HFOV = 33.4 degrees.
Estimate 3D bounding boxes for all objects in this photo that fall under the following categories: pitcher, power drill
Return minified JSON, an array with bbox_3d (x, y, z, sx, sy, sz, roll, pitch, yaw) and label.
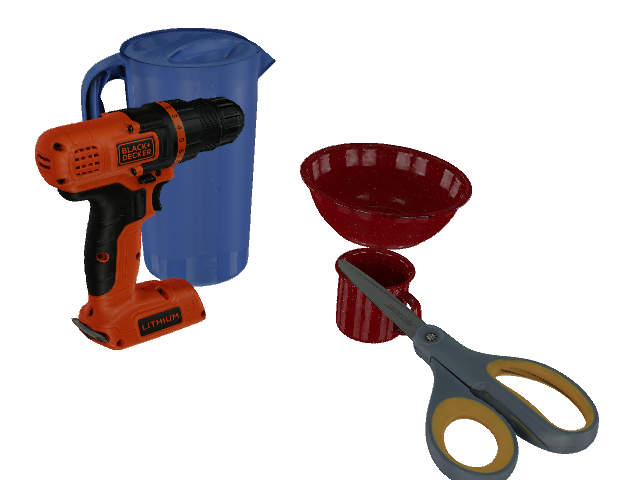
[{"bbox_3d":[-0.136,-0.080,1.054,0.149,0.243,0.144,12,28,19],"label":"pitcher"},{"bbox_3d":[-0.136,-0.018,0.860,0.184,0.188,0.057,-18,26,-37],"label":"power drill"}]

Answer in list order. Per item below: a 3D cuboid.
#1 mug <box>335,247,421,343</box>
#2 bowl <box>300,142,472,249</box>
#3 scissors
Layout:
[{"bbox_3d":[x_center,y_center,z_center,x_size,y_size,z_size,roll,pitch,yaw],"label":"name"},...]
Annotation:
[{"bbox_3d":[0.070,0.070,1.239,0.117,0.081,0.093,26,36,34],"label":"mug"},{"bbox_3d":[0.059,-0.036,1.005,0.162,0.055,0.162,5,27,-3],"label":"bowl"},{"bbox_3d":[0.055,0.071,0.590,0.202,0.016,0.096,25,49,36],"label":"scissors"}]
